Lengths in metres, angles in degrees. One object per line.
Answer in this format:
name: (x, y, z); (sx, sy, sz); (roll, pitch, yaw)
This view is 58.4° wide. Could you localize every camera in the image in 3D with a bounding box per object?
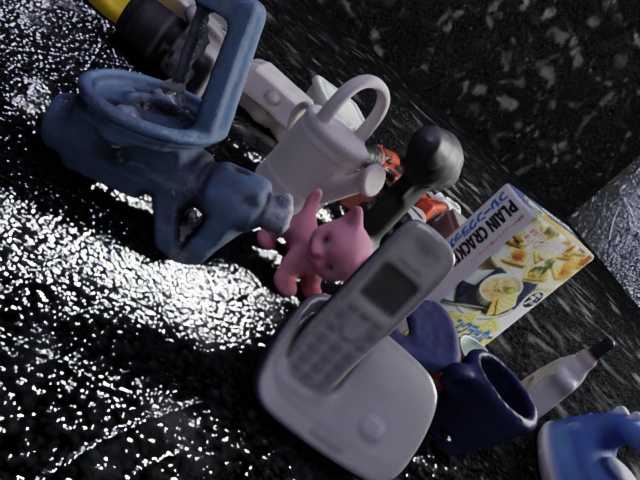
camera: (-0.187, -0.271, 0.760); (0.137, 0.100, 0.143); (35, 24, -20)

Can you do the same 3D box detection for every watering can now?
watering can: (0.018, -0.118, 0.718); (0.172, 0.193, 0.101); (49, 23, 11)

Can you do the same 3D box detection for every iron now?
iron: (0.344, 0.269, 0.660); (0.119, 0.141, 0.258); (38, 23, -12)

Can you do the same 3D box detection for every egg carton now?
egg carton: (-0.074, -0.219, 0.899); (0.150, 0.069, 0.107); (40, 23, -8)

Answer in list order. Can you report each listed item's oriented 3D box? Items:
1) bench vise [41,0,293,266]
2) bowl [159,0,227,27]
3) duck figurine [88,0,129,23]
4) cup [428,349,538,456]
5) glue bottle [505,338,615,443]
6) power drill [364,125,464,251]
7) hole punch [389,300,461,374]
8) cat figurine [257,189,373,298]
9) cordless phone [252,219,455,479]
bench vise: (-0.093, -0.103, 0.474); (0.208, 0.219, 0.121); (32, 25, -26)
bowl: (-0.206, -0.346, 0.893); (0.168, 0.074, 0.167); (36, 24, -18)
duck figurine: (-0.267, -0.349, 0.782); (0.105, 0.086, 0.077); (40, 23, -8)
cup: (0.141, 0.165, 0.562); (0.118, 0.094, 0.091); (29, 27, -32)
glue bottle: (0.268, 0.169, 0.665); (0.037, 0.173, 0.078); (48, 23, 11)
power drill: (0.103, -0.059, 0.738); (0.075, 0.208, 0.230); (48, 23, 10)
hole punch: (0.076, 0.099, 0.574); (0.101, 0.091, 0.108); (35, 24, -20)
cat figurine: (0.005, 0.002, 0.589); (0.067, 0.117, 0.127); (20, 32, -44)
cordless phone: (0.052, 0.084, 0.438); (0.148, 0.185, 0.094); (38, 23, -13)
